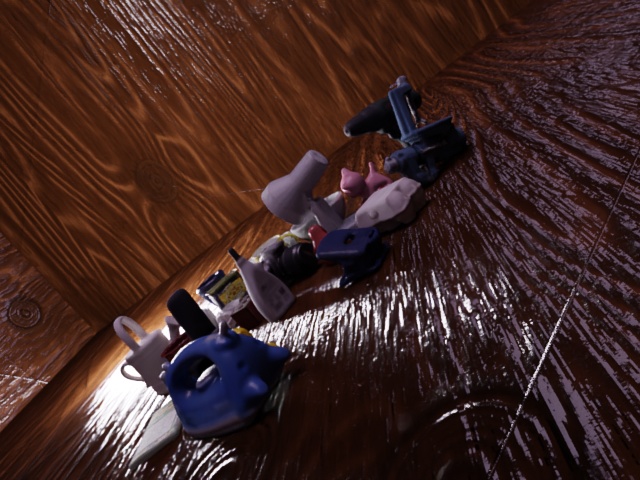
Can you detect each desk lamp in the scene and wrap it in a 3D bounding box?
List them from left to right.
[{"bbox_3d":[-0.005,-0.094,1.365,0.203,0.214,0.118,-34,13,22],"label":"desk lamp"}]

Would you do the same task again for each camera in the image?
[{"bbox_3d":[-0.081,0.056,1.304,0.136,0.101,0.143,-27,16,44],"label":"camera"}]

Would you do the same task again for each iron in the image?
[{"bbox_3d":[-0.173,0.214,0.879,0.257,0.141,0.119,-31,14,33],"label":"iron"}]

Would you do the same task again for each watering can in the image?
[{"bbox_3d":[-0.379,0.240,1.282,0.173,0.194,0.100,-42,12,-17],"label":"watering can"}]

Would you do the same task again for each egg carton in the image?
[{"bbox_3d":[0.140,-0.065,1.164,0.150,0.069,0.107,-25,18,49],"label":"egg carton"}]

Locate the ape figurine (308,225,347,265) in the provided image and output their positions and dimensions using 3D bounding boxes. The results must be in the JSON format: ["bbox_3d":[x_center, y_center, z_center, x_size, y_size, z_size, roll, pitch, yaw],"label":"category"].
[{"bbox_3d":[0.011,0.004,1.240,0.077,0.092,0.076,-32,14,29],"label":"ape figurine"}]

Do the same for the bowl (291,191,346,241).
[{"bbox_3d":[0.008,-0.048,1.495,0.167,0.075,0.167,-37,12,9],"label":"bowl"}]

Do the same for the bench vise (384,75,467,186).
[{"bbox_3d":[0.208,-0.241,1.253,0.121,0.220,0.208,-25,18,49],"label":"bench vise"}]

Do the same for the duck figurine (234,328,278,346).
[{"bbox_3d":[-0.117,0.184,0.961,0.104,0.086,0.078,-25,18,49],"label":"duck figurine"}]

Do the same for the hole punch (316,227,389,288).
[{"bbox_3d":[0.061,0.015,1.048,0.101,0.091,0.109,-31,14,31],"label":"hole punch"}]

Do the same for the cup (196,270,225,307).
[{"bbox_3d":[-0.277,0.141,1.600,0.091,0.095,0.118,-33,13,27],"label":"cup"}]

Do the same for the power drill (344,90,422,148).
[{"bbox_3d":[0.189,-0.255,1.395,0.230,0.208,0.075,-44,13,-25],"label":"power drill"}]

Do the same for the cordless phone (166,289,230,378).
[{"bbox_3d":[-0.235,0.192,1.044,0.094,0.185,0.148,-29,15,39],"label":"cordless phone"}]

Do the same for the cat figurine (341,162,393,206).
[{"bbox_3d":[0.107,-0.146,1.460,0.128,0.118,0.067,-43,13,-20],"label":"cat figurine"}]

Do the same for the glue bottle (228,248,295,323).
[{"bbox_3d":[-0.127,0.082,1.163,0.037,0.173,0.078,-25,18,47],"label":"glue bottle"}]
